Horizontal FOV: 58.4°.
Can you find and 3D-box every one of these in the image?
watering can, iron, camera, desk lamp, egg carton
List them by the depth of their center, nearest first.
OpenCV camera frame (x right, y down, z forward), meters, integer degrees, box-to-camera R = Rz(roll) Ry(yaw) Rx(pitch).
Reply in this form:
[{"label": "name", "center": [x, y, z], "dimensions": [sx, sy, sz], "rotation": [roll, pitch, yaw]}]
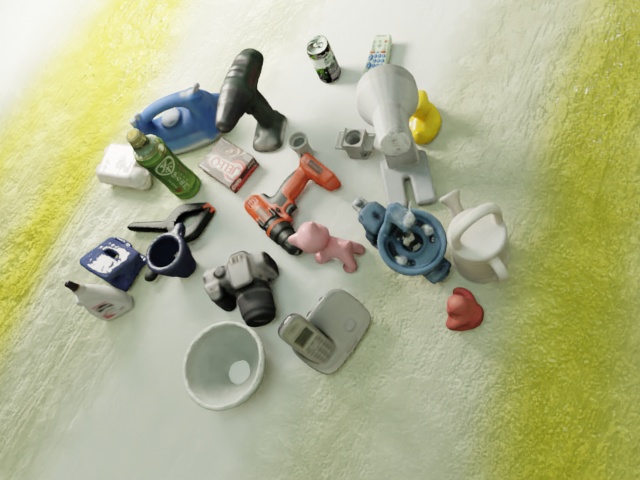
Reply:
[{"label": "watering can", "center": [0.262, -0.009, 0.974], "dimensions": [0.172, 0.194, 0.101], "rotation": [37, 82, 29]}, {"label": "desk lamp", "center": [0.147, -0.194, 1.086], "dimensions": [0.117, 0.214, 0.203], "rotation": [-14, 63, 13]}, {"label": "camera", "center": [-0.150, 0.102, 1.120], "dimensions": [0.143, 0.101, 0.136], "rotation": [-24, 61, 8]}, {"label": "iron", "center": [-0.353, -0.281, 1.339], "dimensions": [0.258, 0.142, 0.118], "rotation": [-20, 62, 10]}, {"label": "egg carton", "center": [-0.459, -0.175, 1.370], "dimensions": [0.150, 0.069, 0.107], "rotation": [9, 70, 22]}]

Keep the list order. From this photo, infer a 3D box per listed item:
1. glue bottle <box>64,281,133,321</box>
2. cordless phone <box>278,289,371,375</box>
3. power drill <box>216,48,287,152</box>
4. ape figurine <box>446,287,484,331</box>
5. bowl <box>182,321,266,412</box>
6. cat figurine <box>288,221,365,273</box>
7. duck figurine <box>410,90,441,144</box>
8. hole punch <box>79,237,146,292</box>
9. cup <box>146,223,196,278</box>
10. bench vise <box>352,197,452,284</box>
[{"label": "glue bottle", "center": [-0.464, 0.118, 1.179], "dimensions": [0.078, 0.173, 0.037], "rotation": [-32, 60, 4]}, {"label": "cordless phone", "center": [0.004, 0.146, 0.998], "dimensions": [0.094, 0.185, 0.148], "rotation": [30, 79, 28]}, {"label": "power drill", "center": [-0.147, -0.282, 1.230], "dimensions": [0.075, 0.209, 0.229], "rotation": [-2, 66, 19]}, {"label": "ape figurine", "center": [0.241, 0.117, 0.983], "dimensions": [0.076, 0.092, 0.078], "rotation": [31, 80, 28]}, {"label": "bowl", "center": [-0.169, 0.242, 1.078], "dimensions": [0.167, 0.075, 0.167], "rotation": [-7, 65, 16]}, {"label": "cat figurine", "center": [0.010, 0.004, 1.099], "dimensions": [0.127, 0.118, 0.067], "rotation": [13, 72, 24]}, {"label": "duck figurine", "center": [0.204, -0.256, 1.167], "dimensions": [0.077, 0.086, 0.104], "rotation": [2, 68, 20]}, {"label": "hole punch", "center": [-0.453, 0.043, 1.256], "dimensions": [0.108, 0.091, 0.101], "rotation": [25, 77, 27]}, {"label": "cup", "center": [-0.299, 0.030, 1.207], "dimensions": [0.091, 0.095, 0.118], "rotation": [12, 71, 24]}, {"label": "bench vise", "center": [0.125, -0.014, 1.008], "dimensions": [0.206, 0.220, 0.121], "rotation": [19, 74, 26]}]
